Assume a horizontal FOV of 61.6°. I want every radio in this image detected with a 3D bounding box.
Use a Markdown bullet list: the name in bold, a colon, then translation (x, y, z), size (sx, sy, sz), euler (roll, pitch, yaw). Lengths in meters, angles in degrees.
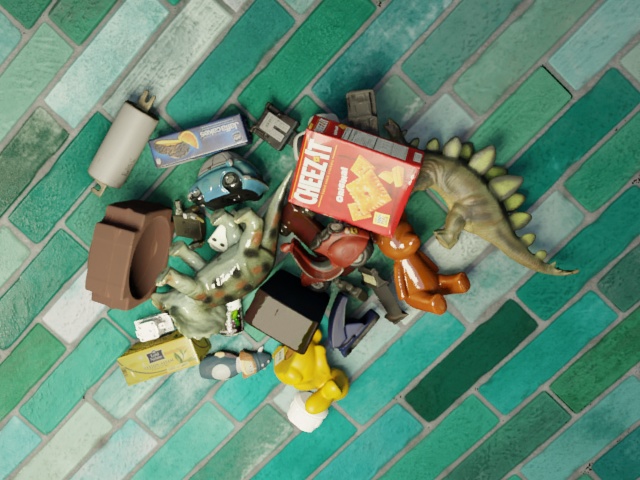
- **radio**: translation (-0.058, 0.131, 1.053), size (0.131, 0.229, 0.073), euler (28, 98, 2)

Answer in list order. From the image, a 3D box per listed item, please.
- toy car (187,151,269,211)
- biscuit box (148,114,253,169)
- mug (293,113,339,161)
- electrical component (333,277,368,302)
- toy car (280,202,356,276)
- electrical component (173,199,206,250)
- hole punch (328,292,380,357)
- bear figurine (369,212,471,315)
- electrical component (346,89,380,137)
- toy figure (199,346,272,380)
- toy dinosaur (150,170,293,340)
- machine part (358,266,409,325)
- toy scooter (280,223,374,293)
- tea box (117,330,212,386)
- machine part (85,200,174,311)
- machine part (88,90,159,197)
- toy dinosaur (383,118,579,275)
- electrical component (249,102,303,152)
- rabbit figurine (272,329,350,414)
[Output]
- **toy car**: translation (-0.190, -0.125, 1.093), size (0.162, 0.109, 0.103), euler (-16, 73, 22)
- **biscuit box**: translation (-0.242, -0.201, 1.097), size (0.203, 0.059, 0.062), euler (-15, 98, 6)
- **mug**: translation (-0.001, -0.195, 1.069), size (0.109, 0.081, 0.107), euler (-4, 91, -16)
- **electrical component**: translation (0.065, 0.104, 1.121), size (0.063, 0.094, 0.021), euler (24, 82, 34)
- **toy car**: translation (-0.002, -0.003, 1.099), size (0.202, 0.053, 0.089), euler (43, 120, -16)
- **electrical component**: translation (-0.270, -0.029, 1.121), size (0.078, 0.045, 0.102), euler (12, 124, 6)
- **hole punch**: translation (0.051, 0.170, 1.103), size (0.092, 0.142, 0.116), euler (38, 86, -4)
- **bear figurine**: translation (0.193, 0.039, 1.072), size (0.120, 0.132, 0.195), euler (-31, 105, -32)
- **electrical component**: translation (0.085, -0.219, 1.043), size (0.058, 0.115, 0.134), euler (-6, 97, 7)
- **toy figure**: translation (-0.183, 0.273, 1.172), size (0.155, 0.058, 0.064), euler (-7, 137, 4)
- **toy dinosaur**: translation (-0.169, 0.051, 1.039), size (0.405, 0.131, 0.192), euler (-33, 125, 7)
- **machine part**: translation (0.129, 0.111, 1.118), size (0.039, 0.084, 0.138), euler (-39, 105, -21)
- **toy scooter**: translation (0.005, 0.023, 1.037), size (0.135, 0.075, 0.184), euler (36, 122, -23)
- **tea box**: translation (-0.332, 0.243, 1.156), size (0.170, 0.098, 0.068), euler (-20, 98, 5)
- **machine part**: translation (-0.375, 0.025, 1.071), size (0.087, 0.201, 0.200), euler (15, 100, 4)
- **machine part**: translation (-0.403, -0.194, 1.102), size (0.079, 0.079, 0.243), euler (33, 99, -1)
- **toy dinosaur**: translation (0.301, -0.071, 1.055), size (0.198, 0.105, 0.471), euler (-42, 93, 9)
- **electrical component**: translation (-0.075, -0.216, 1.090), size (0.119, 0.048, 0.075), euler (38, 100, -1)
- **rabbit figurine**: translation (0.000, 0.279, 1.120), size (0.173, 0.162, 0.122), euler (40, 99, -24)
